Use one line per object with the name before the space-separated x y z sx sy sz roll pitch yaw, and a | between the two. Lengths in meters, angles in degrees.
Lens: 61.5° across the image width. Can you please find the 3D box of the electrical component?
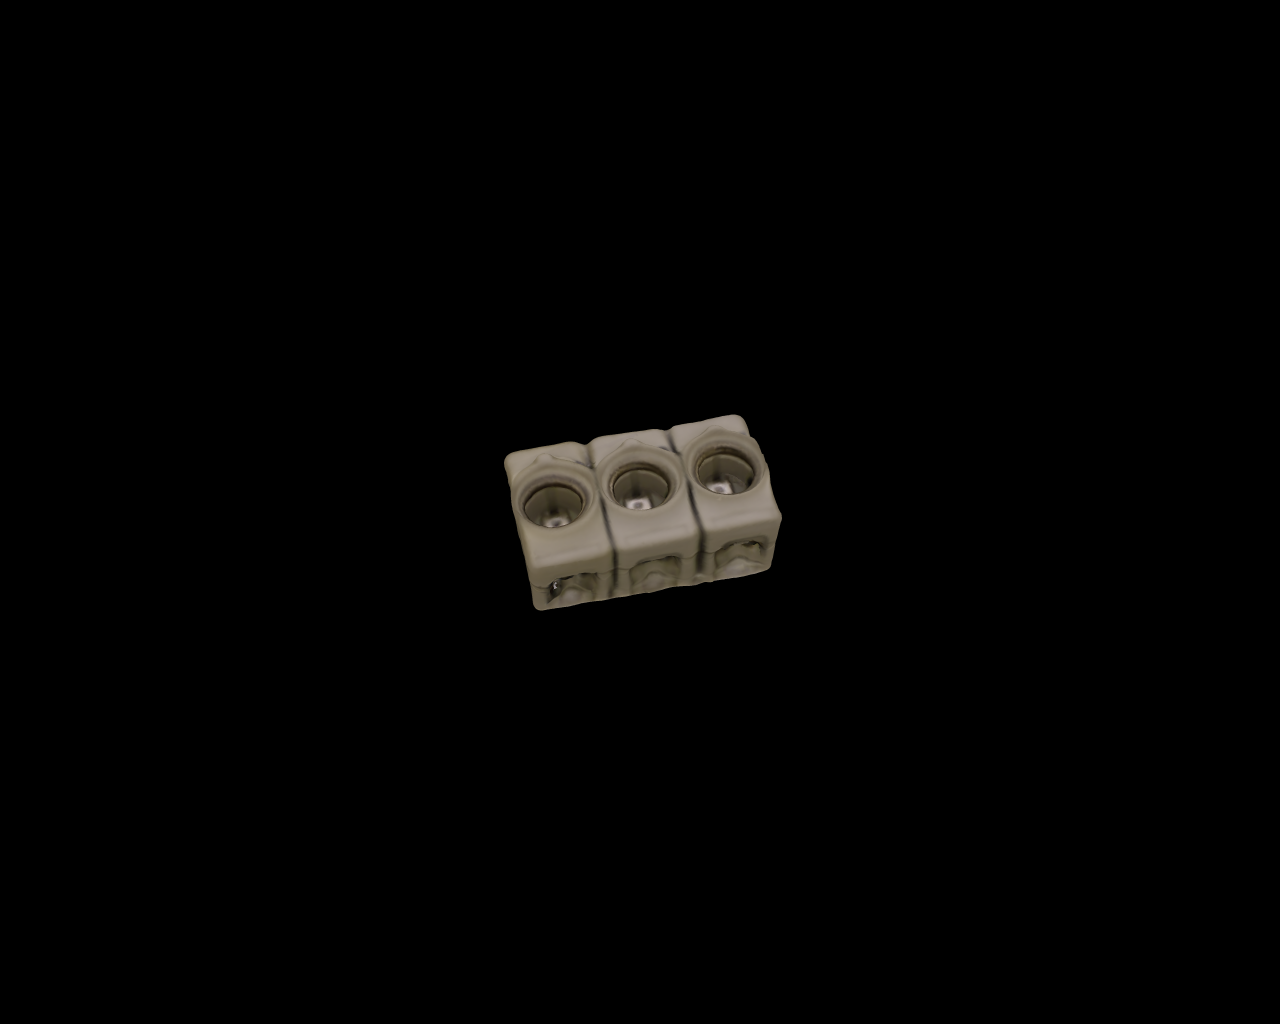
electrical component | 0.001 -0.003 0.650 0.150 0.090 0.061 -10 -36 -8
